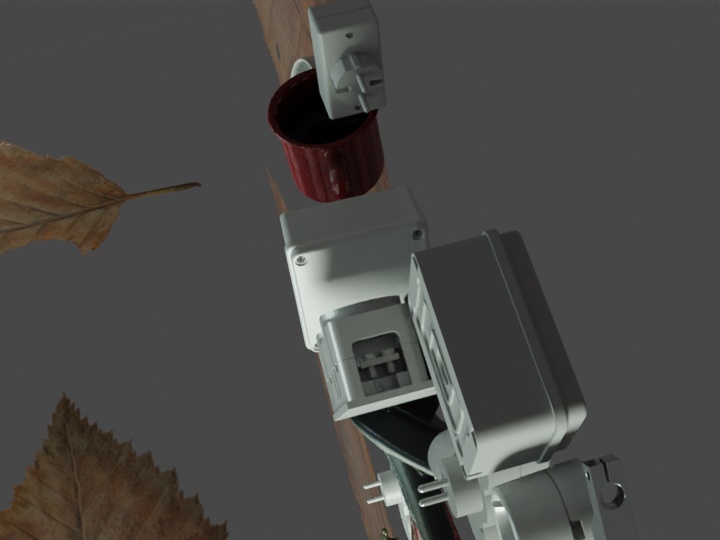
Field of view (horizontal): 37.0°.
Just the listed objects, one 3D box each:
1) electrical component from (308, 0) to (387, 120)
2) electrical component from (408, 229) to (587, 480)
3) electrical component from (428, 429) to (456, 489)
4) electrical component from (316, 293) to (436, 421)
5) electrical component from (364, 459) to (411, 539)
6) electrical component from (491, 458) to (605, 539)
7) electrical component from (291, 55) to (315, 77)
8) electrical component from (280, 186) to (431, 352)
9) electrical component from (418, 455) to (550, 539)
[{"bbox_3d":[-0.005,-0.151,0.820,0.083,0.047,0.075,82,171,-47],"label":"electrical component"},{"bbox_3d":[0.069,0.044,0.566,0.078,0.057,0.113,89,165,-65],"label":"electrical component"},{"bbox_3d":[0.078,0.145,0.778,0.081,0.043,0.043,-144,40,-80],"label":"electrical component"},{"bbox_3d":[0.030,0.054,0.709,0.186,0.105,0.060,111,144,-79],"label":"electrical component"},{"bbox_3d":[0.041,0.233,1.166,0.052,0.074,0.138,-121,18,-68],"label":"electrical component"},{"bbox_3d":[0.098,0.130,0.554,0.055,0.047,0.055,166,90,-84],"label":"electrical component"},{"bbox_3d":[-0.027,-0.161,1.033,0.099,0.064,0.099,168,90,-69],"label":"electrical component"},{"bbox_3d":[0.000,0.000,0.844,0.056,0.109,0.108,-107,6,-50],"label":"electrical component"},{"bbox_3d":[0.071,0.131,0.665,0.138,0.074,0.052,83,170,-51],"label":"electrical component"}]
